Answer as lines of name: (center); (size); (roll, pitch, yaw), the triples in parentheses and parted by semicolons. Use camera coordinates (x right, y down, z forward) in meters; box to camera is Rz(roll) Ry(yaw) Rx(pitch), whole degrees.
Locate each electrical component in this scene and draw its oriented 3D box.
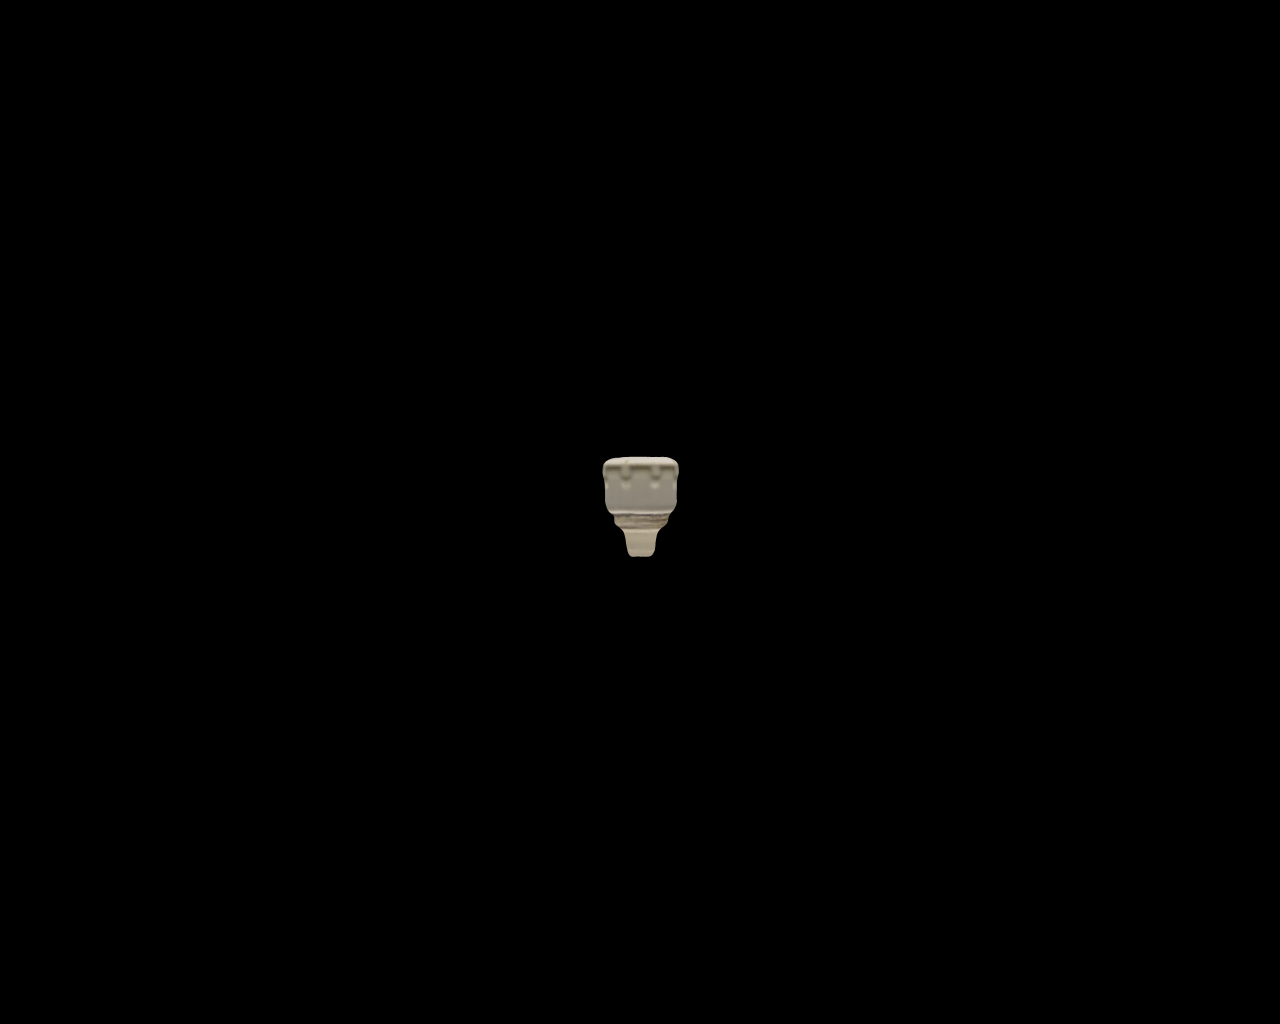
electrical component: (0.001, -0.003, 0.650); (0.048, 0.062, 0.048); (0, 2, 0)
